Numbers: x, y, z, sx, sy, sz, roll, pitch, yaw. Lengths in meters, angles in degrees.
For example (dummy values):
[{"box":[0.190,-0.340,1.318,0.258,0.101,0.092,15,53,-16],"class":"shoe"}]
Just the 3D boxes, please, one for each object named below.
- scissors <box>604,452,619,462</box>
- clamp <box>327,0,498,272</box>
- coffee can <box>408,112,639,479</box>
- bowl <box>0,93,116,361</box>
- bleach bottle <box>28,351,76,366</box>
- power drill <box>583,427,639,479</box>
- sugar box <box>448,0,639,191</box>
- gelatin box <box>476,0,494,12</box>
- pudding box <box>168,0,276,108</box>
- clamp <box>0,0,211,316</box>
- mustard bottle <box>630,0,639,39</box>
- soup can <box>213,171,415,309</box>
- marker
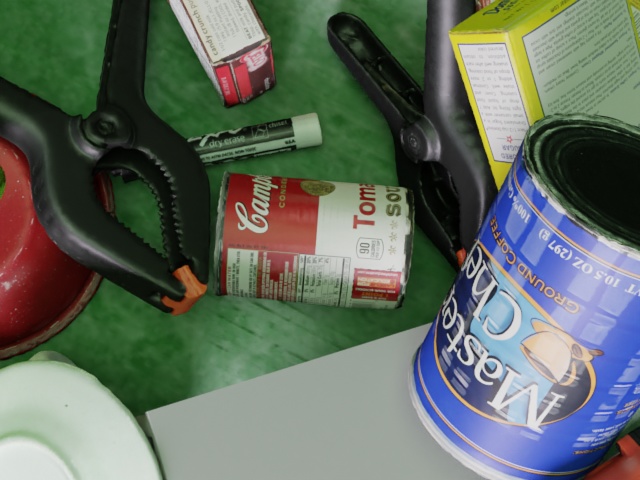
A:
[{"box":[0.118,0.183,0.586,0.201,0.016,0.096,-21,86,-4],"class":"scissors"},{"box":[0.066,-0.065,0.570,0.039,0.120,0.171,-25,89,-24],"class":"clamp"},{"box":[0.111,0.029,0.478,0.103,0.102,0.140,22,127,1],"class":"coffee can"},{"box":[-0.195,-0.014,0.581,0.162,0.055,0.162,0,84,-2],"class":"bowl"},{"box":[-0.202,0.177,0.555,0.251,0.068,0.102,-44,87,-4],"class":"bleach bottle"},{"box":[0.188,0.144,0.515,0.184,0.187,0.057,-28,43,-4],"class":"power drill"},{"box":[0.133,-0.045,0.549,0.093,0.048,0.176,-35,119,-29],"class":"sugar box"},{"box":[0.094,-0.127,0.594,0.030,0.073,0.089,-3,84,-2],"class":"gelatin box"},{"box":[-0.063,-0.136,0.582,0.039,0.090,0.113,-28,84,-5],"class":"pudding box"},{"box":[-0.113,-0.060,0.568,0.164,0.036,0.210,-34,84,-34],"class":"clamp"},{"box":[0.217,-0.151,0.609,0.096,0.058,0.191,42,84,8],"class":"mustard bottle"},{"box":[-0.004,0.001,0.578,0.102,0.068,0.068,5,83,-1],"class":"soup can"},{"box":[-0.059,-0.052,0.608,0.121,0.020,0.020,-11,84,-3],"class":"marker"}]
